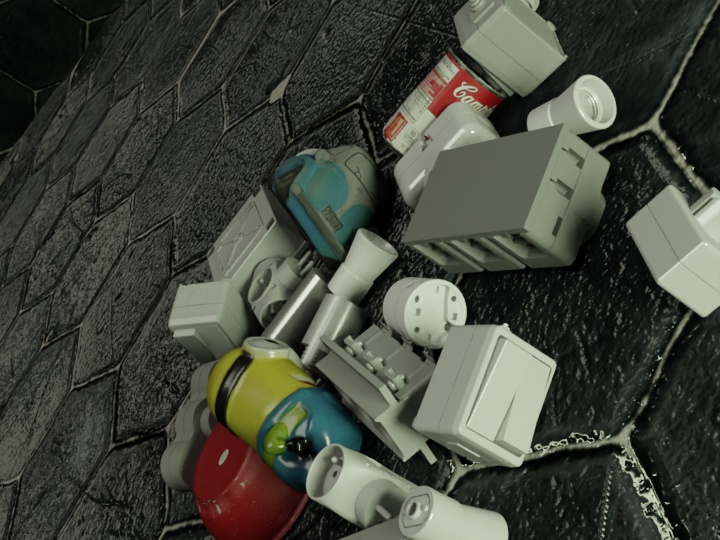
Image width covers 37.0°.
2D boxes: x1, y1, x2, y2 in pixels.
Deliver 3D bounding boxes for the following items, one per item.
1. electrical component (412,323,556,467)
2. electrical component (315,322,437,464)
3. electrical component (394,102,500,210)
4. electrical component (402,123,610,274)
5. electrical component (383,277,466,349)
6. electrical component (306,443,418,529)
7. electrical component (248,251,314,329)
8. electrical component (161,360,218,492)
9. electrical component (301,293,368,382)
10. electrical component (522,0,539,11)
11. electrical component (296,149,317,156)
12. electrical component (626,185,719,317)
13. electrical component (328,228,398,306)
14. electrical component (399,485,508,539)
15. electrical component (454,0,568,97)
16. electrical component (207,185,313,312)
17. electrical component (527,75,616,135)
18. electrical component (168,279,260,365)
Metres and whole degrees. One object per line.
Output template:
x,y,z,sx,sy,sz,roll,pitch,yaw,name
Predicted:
0.091,0.080,0.740,0.061,0.062,0.096,-6,56,57,electrical component
0.022,0.089,0.833,0.063,0.078,0.121,-38,25,-10,electrical component
0.080,-0.092,0.946,0.095,0.054,0.059,-48,29,19,electrical component
0.113,-0.050,0.838,0.150,0.062,0.089,-5,58,57,electrical component
0.050,0.033,0.866,0.055,0.055,0.047,-61,24,-7,electrical component
0.011,0.165,0.766,0.043,0.077,0.079,-59,28,-3,electrical component
-0.074,0.013,1.099,0.079,0.044,0.077,-47,29,20,electrical component
-0.143,0.150,1.061,0.074,0.052,0.138,-19,46,50,electrical component
-0.030,0.067,0.972,0.043,0.043,0.081,8,68,60,electrical component
0.148,-0.253,1.015,0.043,0.043,0.062,-30,40,42,electrical component
-0.054,-0.108,1.194,0.043,0.043,0.081,-50,28,14,electrical component
0.215,-0.024,0.660,0.076,0.047,0.065,-45,30,24,electrical component
0.000,0.000,0.997,0.065,0.044,0.044,-56,27,14,electrical component
0.058,0.167,0.699,0.044,0.065,0.044,-41,31,32,electrical component
0.124,-0.205,0.945,0.061,0.096,0.061,-43,31,27,electrical component
-0.112,-0.022,1.186,0.108,0.056,0.108,-51,28,13,electrical component
0.165,-0.122,0.854,0.065,0.044,0.044,-24,42,54,electrical component
-0.150,0.063,1.127,0.062,0.096,0.061,-7,51,21,electrical component
